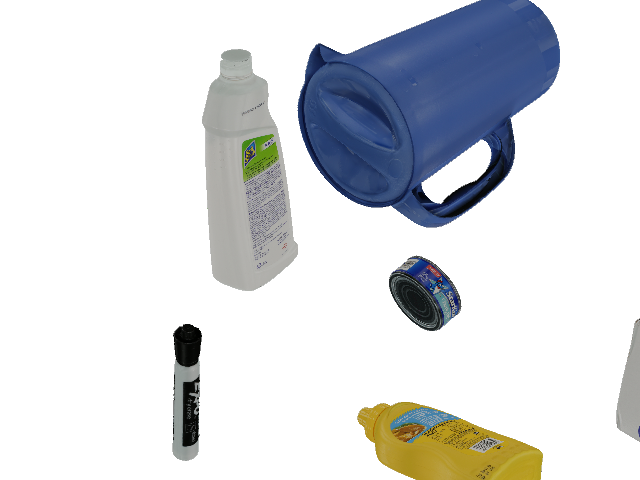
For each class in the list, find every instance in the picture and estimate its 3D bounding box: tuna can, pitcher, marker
[{"bbox_3d":[0.119,0.062,1.230,0.033,0.086,0.086,-38,17,-24],"label":"tuna can"},{"bbox_3d":[0.112,-0.127,0.959,0.145,0.149,0.242,25,43,39],"label":"pitcher"},{"bbox_3d":[-0.093,0.106,0.742,0.020,0.121,0.020,4,37,-3],"label":"marker"}]

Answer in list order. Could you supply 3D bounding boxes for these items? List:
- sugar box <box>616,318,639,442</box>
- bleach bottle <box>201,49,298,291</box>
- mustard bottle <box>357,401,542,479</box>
[{"bbox_3d":[0.285,0.124,0.719,0.048,0.093,0.176,-15,29,-37],"label":"sugar box"},{"bbox_3d":[-0.074,-0.076,1.086,0.068,0.251,0.102,19,39,27],"label":"bleach bottle"},{"bbox_3d":[0.111,0.200,1.032,0.096,0.058,0.192,-16,24,-42],"label":"mustard bottle"}]
